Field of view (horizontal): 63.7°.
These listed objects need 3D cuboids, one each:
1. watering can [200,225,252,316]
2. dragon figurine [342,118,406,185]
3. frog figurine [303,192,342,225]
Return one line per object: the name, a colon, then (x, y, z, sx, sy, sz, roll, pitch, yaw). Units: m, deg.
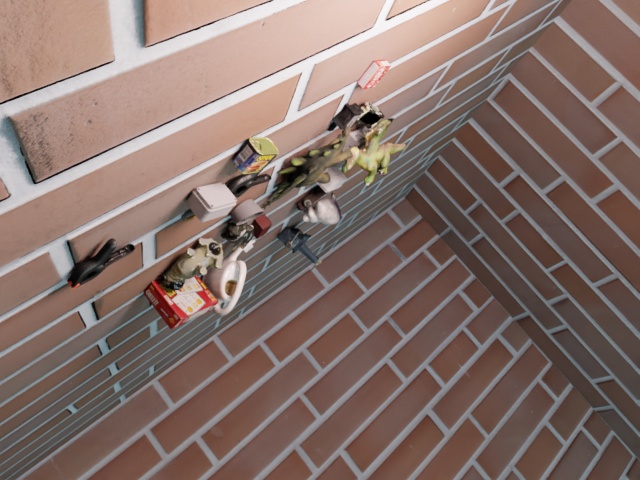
watering can: (-0.348, 0.115, 1.944, 0.223, 0.353, 0.103, -7, -27, 43)
dragon figurine: (0.214, -0.336, 1.851, 0.416, 0.123, 0.237, -37, -18, -33)
frog figurine: (0.007, -0.109, 2.165, 0.160, 0.125, 0.135, -24, -27, -3)
